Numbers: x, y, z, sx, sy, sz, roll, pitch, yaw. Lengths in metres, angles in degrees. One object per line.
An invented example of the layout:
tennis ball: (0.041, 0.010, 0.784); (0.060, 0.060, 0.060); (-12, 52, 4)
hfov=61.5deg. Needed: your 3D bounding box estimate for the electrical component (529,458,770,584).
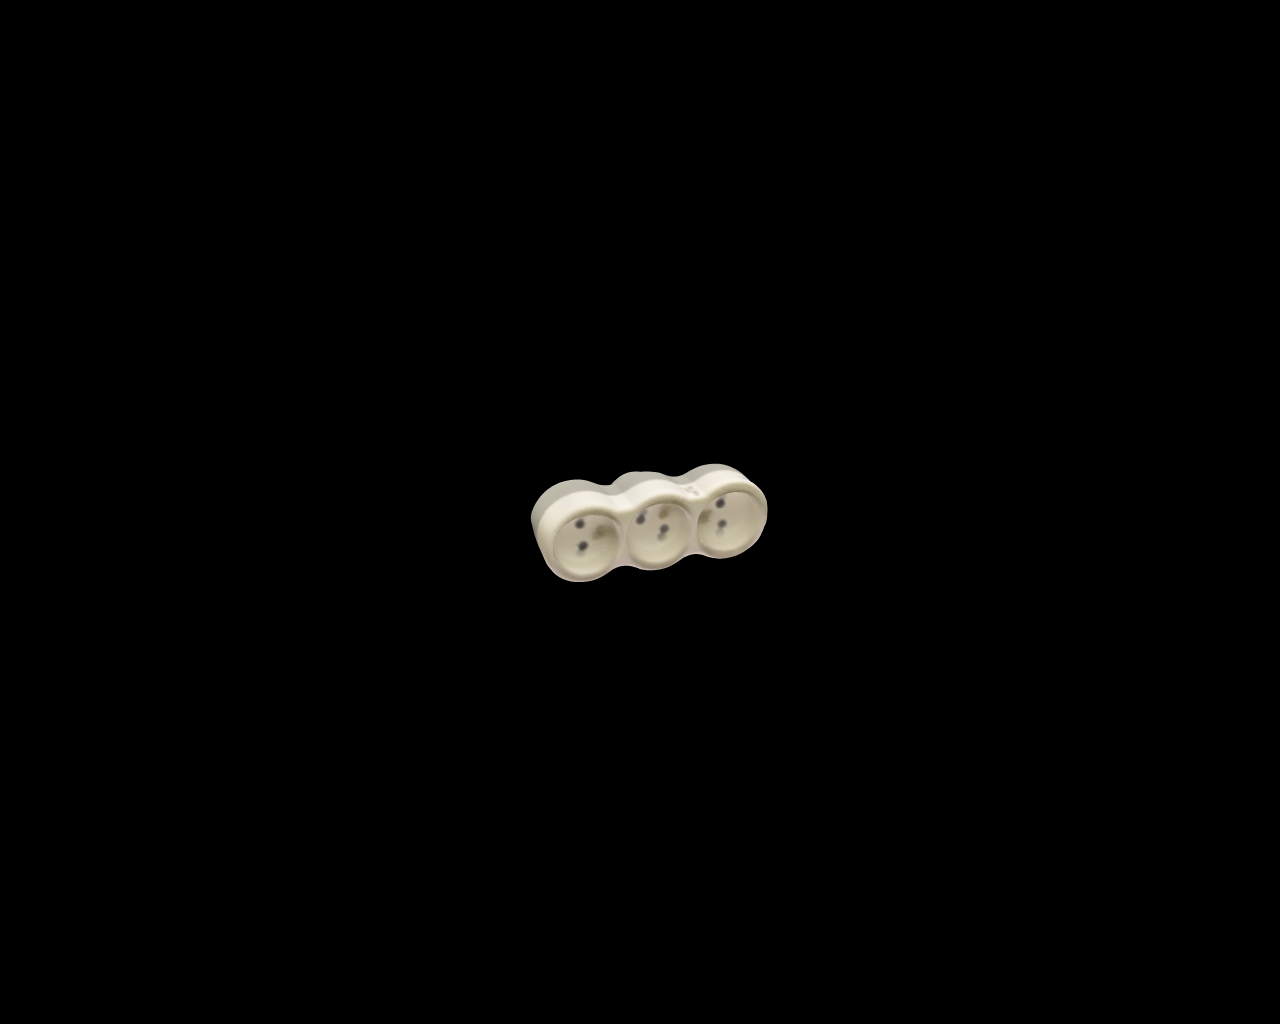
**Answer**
electrical component: (0.001, -0.003, 0.650); (0.138, 0.052, 0.074); (-8, 28, -16)
